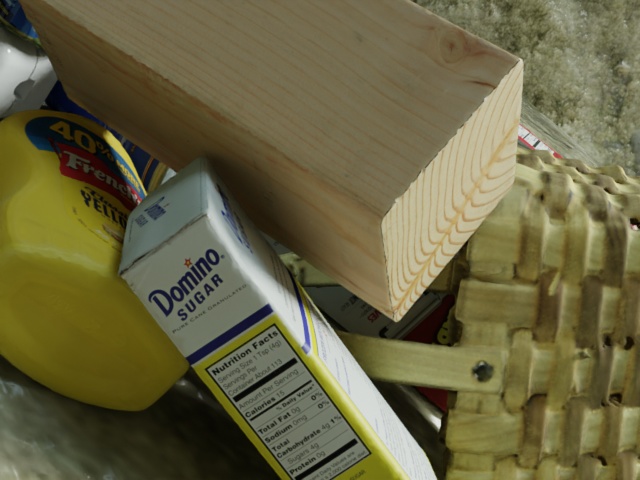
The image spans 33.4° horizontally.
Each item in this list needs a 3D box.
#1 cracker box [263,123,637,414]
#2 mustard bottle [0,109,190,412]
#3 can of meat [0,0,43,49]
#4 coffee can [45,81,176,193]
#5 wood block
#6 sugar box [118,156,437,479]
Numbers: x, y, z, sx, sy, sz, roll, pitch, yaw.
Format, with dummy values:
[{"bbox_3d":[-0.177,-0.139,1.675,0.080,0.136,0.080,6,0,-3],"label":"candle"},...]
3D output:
[{"bbox_3d":[0.061,-0.017,0.671,0.214,0.164,0.072,39,19,6],"label":"cracker box"},{"bbox_3d":[-0.113,-0.010,0.484,0.096,0.058,0.192,38,14,-30],"label":"mustard bottle"},{"bbox_3d":[-0.148,-0.161,0.578,0.057,0.084,0.102,15,27,-51],"label":"can of meat"},{"bbox_3d":[-0.094,-0.079,0.630,0.140,0.103,0.102,46,19,28],"label":"coffee can"},{"bbox_3d":[-0.023,-0.069,0.469,0.206,0.090,0.090,33,-21,24],"label":"wood block"},{"bbox_3d":[-0.012,0.055,0.432,0.176,0.048,0.093,52,5,-17],"label":"sugar box"}]
